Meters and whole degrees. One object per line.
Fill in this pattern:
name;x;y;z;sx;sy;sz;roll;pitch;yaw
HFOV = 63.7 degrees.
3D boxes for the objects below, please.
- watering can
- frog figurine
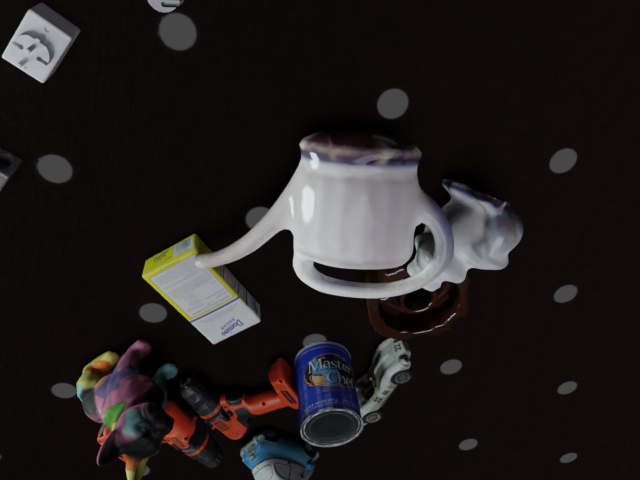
watering can;0.002;-0.034;0.672;0.348;0.221;0.105;5;15;6
frog figurine;0.203;0.006;0.726;0.122;0.158;0.139;8;18;-46
